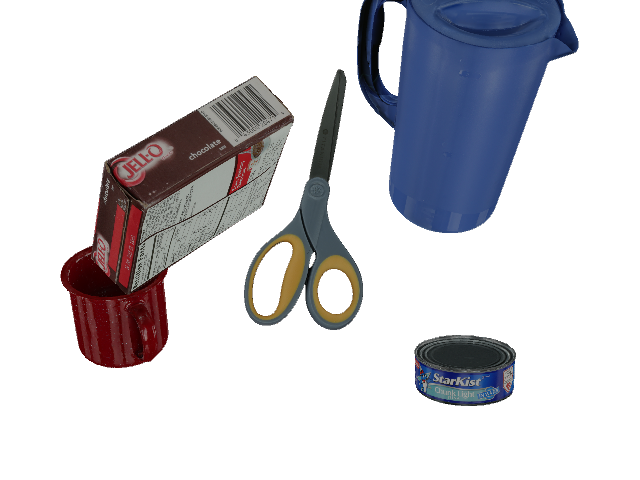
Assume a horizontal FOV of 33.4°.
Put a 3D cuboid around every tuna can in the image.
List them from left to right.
[{"bbox_3d":[0.123,0.110,0.911,0.086,0.034,0.086,-1,14,0],"label":"tuna can"}]

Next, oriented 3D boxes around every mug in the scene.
[{"bbox_3d":[-0.172,0.064,0.939,0.093,0.081,0.117,-20,37,-28],"label":"mug"}]

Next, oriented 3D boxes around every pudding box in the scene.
[{"bbox_3d":[-0.073,-0.030,0.598,0.113,0.039,0.090,-34,-18,-33],"label":"pudding box"}]

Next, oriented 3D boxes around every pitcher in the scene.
[{"bbox_3d":[0.119,-0.127,0.971,0.144,0.149,0.243,-15,-39,-19],"label":"pitcher"}]

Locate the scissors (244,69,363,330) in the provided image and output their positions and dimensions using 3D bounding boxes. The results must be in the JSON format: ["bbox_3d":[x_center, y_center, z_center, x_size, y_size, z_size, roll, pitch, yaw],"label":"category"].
[{"bbox_3d":[0.011,-0.021,0.798,0.096,0.201,0.016,27,-9,2],"label":"scissors"}]
